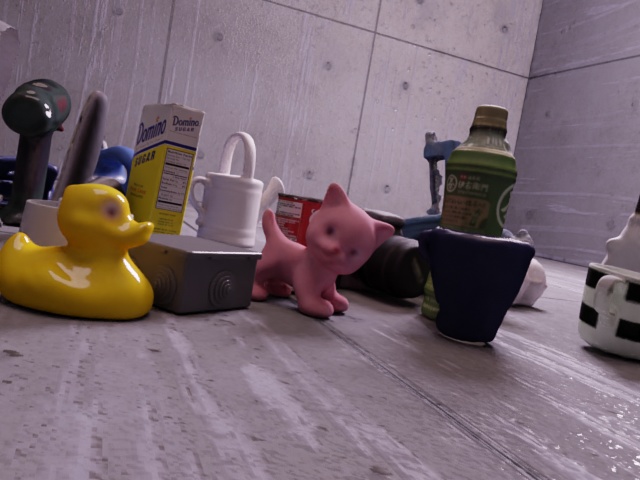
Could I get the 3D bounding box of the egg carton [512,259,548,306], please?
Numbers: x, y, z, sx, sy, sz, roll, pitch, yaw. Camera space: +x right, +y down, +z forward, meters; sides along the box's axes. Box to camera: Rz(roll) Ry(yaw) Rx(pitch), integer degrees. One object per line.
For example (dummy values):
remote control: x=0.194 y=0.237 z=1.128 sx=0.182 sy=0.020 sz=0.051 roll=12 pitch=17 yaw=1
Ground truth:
egg carton: x=0.255 y=0.051 z=0.853 sx=0.108 sy=0.069 sz=0.149 roll=6 pitch=5 yaw=-40

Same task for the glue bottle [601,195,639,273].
glue bottle: x=0.357 y=0.029 z=0.658 sx=0.077 sy=0.173 sz=0.037 roll=12 pitch=4 yaw=28

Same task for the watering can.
watering can: x=-0.145 y=-0.089 z=0.998 sx=0.100 sy=0.194 sz=0.173 roll=12 pitch=4 yaw=31

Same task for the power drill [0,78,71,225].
power drill: x=-0.398 y=-0.127 z=0.805 sx=0.076 sy=0.208 sz=0.229 roll=8 pitch=4 yaw=-19

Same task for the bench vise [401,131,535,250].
bench vise: x=0.185 y=-0.031 z=0.764 sx=0.206 sy=0.220 sz=0.122 roll=11 pitch=4 yaw=22

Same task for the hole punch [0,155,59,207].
hole punch: x=-0.510 y=-0.097 z=0.973 sx=0.109 sy=0.091 sz=0.100 roll=7 pitch=5 yaw=-35

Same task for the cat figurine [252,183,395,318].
cat figurine: x=-0.003 y=0.005 z=0.524 sx=0.127 sy=0.118 sz=0.067 roll=11 pitch=4 yaw=23

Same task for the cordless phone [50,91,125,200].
cordless phone: x=-0.271 y=-0.083 z=0.653 sx=0.094 sy=0.185 sz=0.147 roll=7 pitch=5 yaw=-33

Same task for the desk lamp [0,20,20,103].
desk lamp: x=-0.367 y=-0.101 z=0.461 sx=0.204 sy=0.213 sz=0.117 roll=8 pitch=4 yaw=-19

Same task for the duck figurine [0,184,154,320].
duck figurine: x=-0.162 y=0.003 z=0.391 sx=0.104 sy=0.086 sz=0.077 roll=10 pitch=4 yaw=-1

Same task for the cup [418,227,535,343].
cup: x=0.127 y=0.039 z=0.517 sx=0.092 sy=0.095 sz=0.117 roll=7 pitch=5 yaw=-38

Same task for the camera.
camera: x=0.062 y=0.015 z=0.677 sx=0.144 sy=0.101 sz=0.136 roll=7 pitch=4 yaw=-30

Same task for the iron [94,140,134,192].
iron: x=-0.318 y=-0.087 z=0.925 sx=0.119 sy=0.141 sz=0.257 roll=6 pitch=5 yaw=-43
